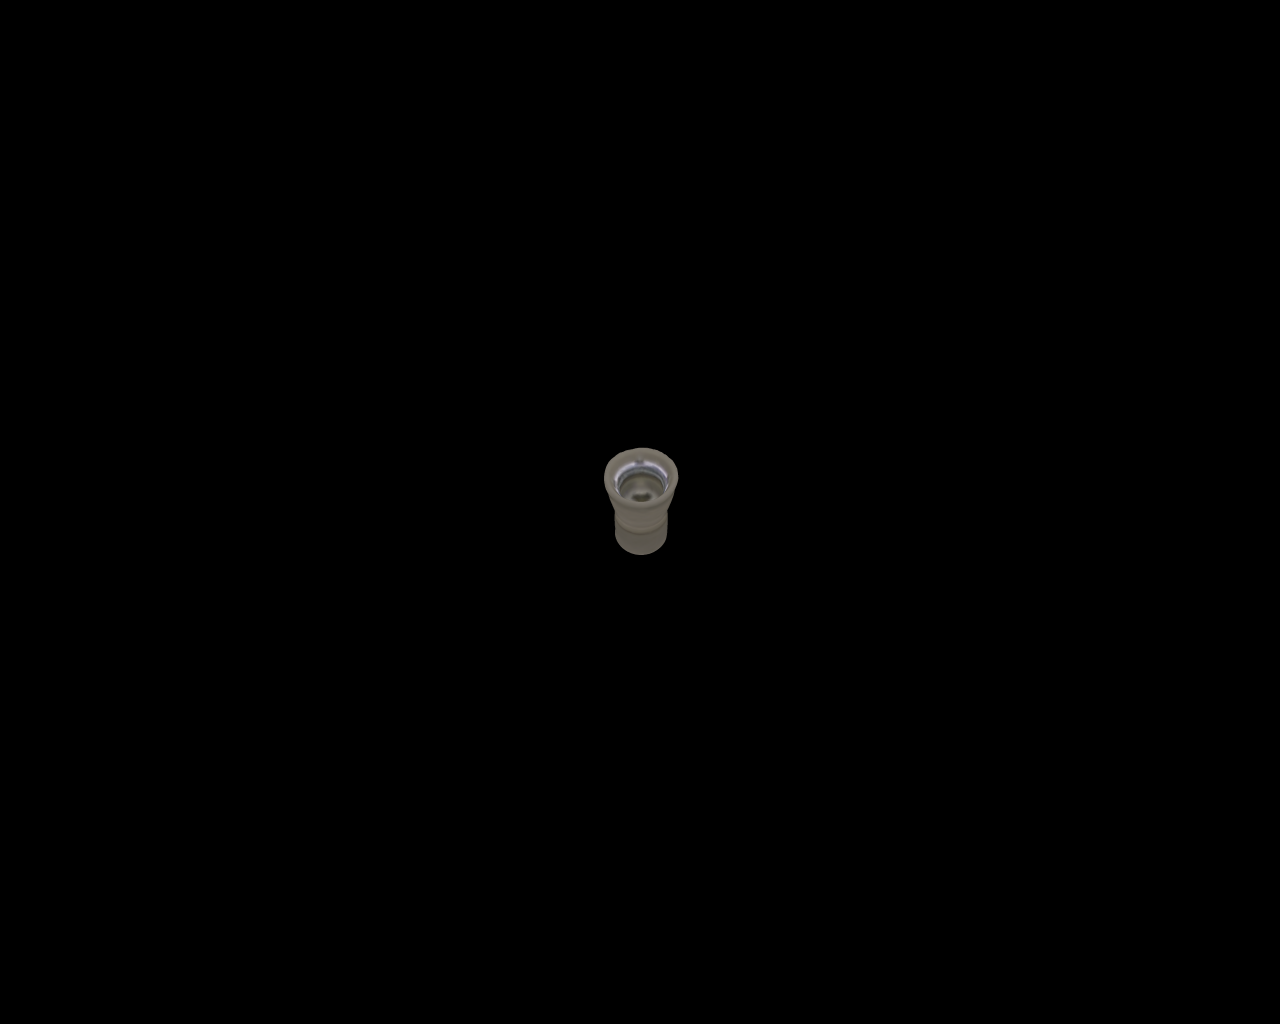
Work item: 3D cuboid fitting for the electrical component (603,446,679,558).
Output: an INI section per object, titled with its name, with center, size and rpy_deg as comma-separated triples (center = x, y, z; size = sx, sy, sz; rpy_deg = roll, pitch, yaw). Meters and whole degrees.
[electrical component]
center = 0.001, -0.003, 0.650
size = 0.044, 0.044, 0.065
rpy_deg = 0, -37, 0
